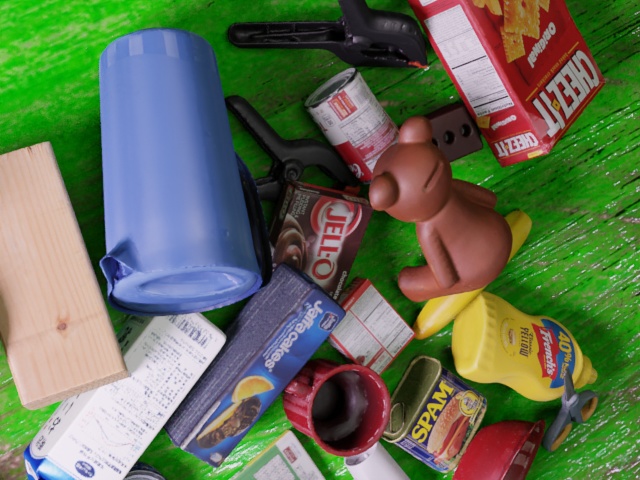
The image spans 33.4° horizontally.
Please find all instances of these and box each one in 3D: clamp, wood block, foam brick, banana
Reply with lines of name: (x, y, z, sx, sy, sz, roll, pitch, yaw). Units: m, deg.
clamp: (-0.043, -0.061, 1.075, 0.171, 0.039, 0.120, 23, 100, -25)
wood block: (-0.241, 0.033, 0.921, 0.090, 0.090, 0.206, -18, 82, -12)
clamp: (0.024, -0.206, 1.066, 0.209, 0.165, 0.036, 13, 70, -47)
foam brick: (0.125, -0.109, 1.141, 0.078, 0.051, 0.053, -25, 103, -22)
banana: (0.173, 0.033, 1.161, 0.037, 0.069, 0.197, 41, 75, 11)

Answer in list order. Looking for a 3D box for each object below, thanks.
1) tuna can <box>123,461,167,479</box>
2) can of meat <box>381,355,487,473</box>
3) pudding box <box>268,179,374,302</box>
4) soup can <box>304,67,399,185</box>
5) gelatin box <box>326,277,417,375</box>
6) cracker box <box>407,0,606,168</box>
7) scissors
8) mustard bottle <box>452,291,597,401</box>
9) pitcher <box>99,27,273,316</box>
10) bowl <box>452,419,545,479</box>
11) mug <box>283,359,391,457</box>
tuna can: (-0.182, 0.260, 1.032, 0.086, 0.034, 0.086, -1, 93, -25)
can of meat: (0.123, 0.190, 1.156, 0.083, 0.058, 0.102, 36, 79, -25)
pudding box: (-0.007, 0.001, 1.075, 0.089, 0.039, 0.114, 11, 113, -24)
soup can: (0.039, -0.117, 1.092, 0.068, 0.069, 0.102, -43, 108, -17)
gelatin box: (0.048, 0.096, 1.130, 0.073, 0.030, 0.089, -47, 110, -17)
cracker box: (0.204, -0.212, 1.135, 0.164, 0.072, 0.213, -45, 110, -38)
scissors: (0.267, 0.192, 1.185, 0.096, 0.016, 0.201, -52, 151, 5)
mustard bottle: (0.238, 0.129, 1.199, 0.191, 0.058, 0.096, 21, 61, -28)
pitcher: (-0.126, -0.059, 0.957, 0.145, 0.149, 0.243, -8, 71, -3)
bowl: (0.185, 0.256, 1.162, 0.161, 0.055, 0.162, -47, 152, -35)
mug: (0.003, 0.162, 1.084, 0.117, 0.082, 0.093, 23, 83, -24)
